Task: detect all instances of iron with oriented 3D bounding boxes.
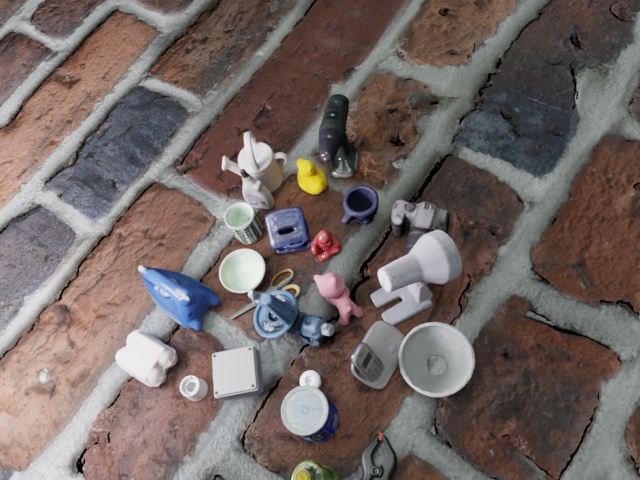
[{"bbox_3d":[-0.389,0.120,1.461,0.257,0.142,0.119,27,73,23],"label":"iron"}]

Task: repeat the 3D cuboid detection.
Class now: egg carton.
[{"bbox_3d":[-0.433,0.295,1.427,0.150,0.069,0.107,23,71,21],"label":"egg carton"}]

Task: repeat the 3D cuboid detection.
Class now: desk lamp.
[{"bbox_3d":[0.214,0.089,1.304,0.203,0.214,0.117,-30,62,-3],"label":"desk lamp"}]

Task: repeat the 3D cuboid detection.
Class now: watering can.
[{"bbox_3d":[-0.177,-0.212,1.546,0.173,0.194,0.100,-28,62,-2],"label":"watering can"}]

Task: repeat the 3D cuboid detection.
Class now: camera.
[{"bbox_3d":[0.239,-0.024,1.417,0.143,0.101,0.137,11,68,17],"label":"camera"}]

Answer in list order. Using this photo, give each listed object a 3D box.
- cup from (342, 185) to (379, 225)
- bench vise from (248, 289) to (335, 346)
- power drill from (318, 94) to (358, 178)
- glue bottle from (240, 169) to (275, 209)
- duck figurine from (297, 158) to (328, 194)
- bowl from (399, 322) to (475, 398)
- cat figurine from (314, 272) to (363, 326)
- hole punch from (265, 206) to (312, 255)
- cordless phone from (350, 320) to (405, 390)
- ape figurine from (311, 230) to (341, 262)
[{"bbox_3d":[0.103,-0.072,1.473,0.091,0.095,0.118,34,76,24],"label":"cup"},{"bbox_3d":[-0.072,0.164,1.326,0.207,0.220,0.121,-3,64,11],"label":"bench vise"},{"bbox_3d":[0.047,-0.256,1.510,0.075,0.209,0.229,0,65,13],"label":"power drill"},{"bbox_3d":[-0.178,-0.139,1.523,0.078,0.173,0.037,10,67,17],"label":"glue bottle"},{"bbox_3d":[-0.027,-0.180,1.559,0.077,0.086,0.104,-37,63,-7],"label":"duck figurine"},{"bbox_3d":[0.261,0.274,1.283,0.167,0.075,0.167,-5,64,10],"label":"bowl"},{"bbox_3d":[0.043,0.131,1.375,0.067,0.118,0.127,-34,62,-5],"label":"cat figurine"},{"bbox_3d":[-0.081,-0.024,1.492,0.108,0.091,0.101,-13,63,6],"label":"hole punch"},{"bbox_3d":[0.122,0.241,1.267,0.094,0.185,0.148,21,71,21],"label":"cordless phone"},{"bbox_3d":[0.013,0.005,1.457,0.077,0.092,0.076,6,66,15],"label":"ape figurine"}]
